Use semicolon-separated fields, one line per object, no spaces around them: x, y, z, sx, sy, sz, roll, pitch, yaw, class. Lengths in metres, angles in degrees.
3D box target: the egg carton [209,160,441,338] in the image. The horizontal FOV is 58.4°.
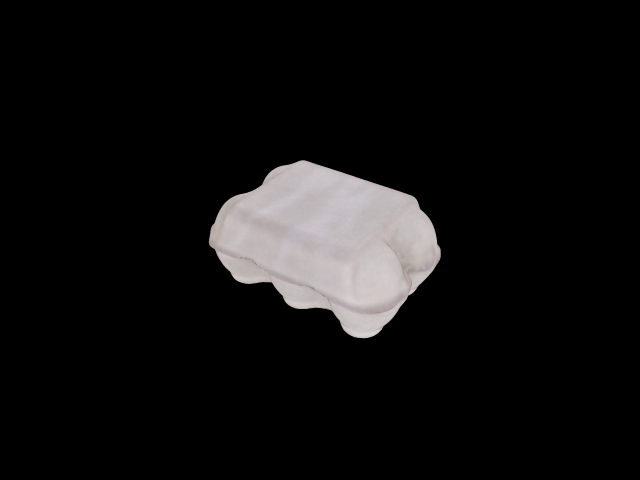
0.004;0.001;0.400;0.150;0.069;0.107;21;41;26;egg carton
